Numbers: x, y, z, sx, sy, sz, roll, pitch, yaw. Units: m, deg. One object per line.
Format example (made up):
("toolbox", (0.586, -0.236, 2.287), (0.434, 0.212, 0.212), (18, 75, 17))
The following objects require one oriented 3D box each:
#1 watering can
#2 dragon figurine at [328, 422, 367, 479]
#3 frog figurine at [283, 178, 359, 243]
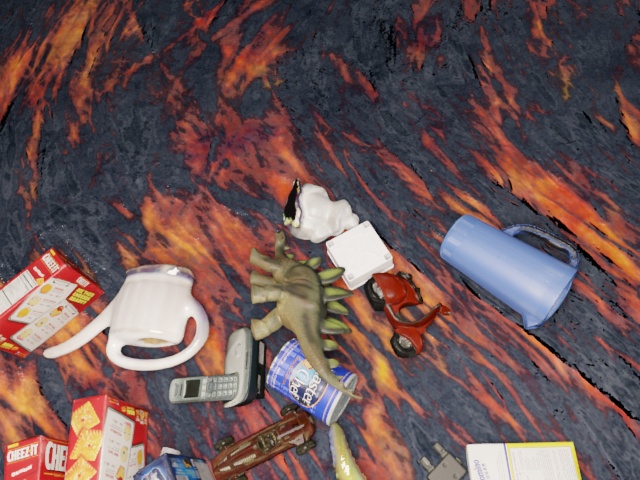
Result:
("watering can", (-0.394, 0.157, 1.079), (0.347, 0.102, 0.229), (0, 60, 8))
("dragon figurine", (0.138, 0.508, 0.824), (0.243, 0.119, 0.419), (3, 62, -9))
("frog figurine", (0.004, -0.058, 1.160), (0.159, 0.120, 0.141), (12, 47, -25))
